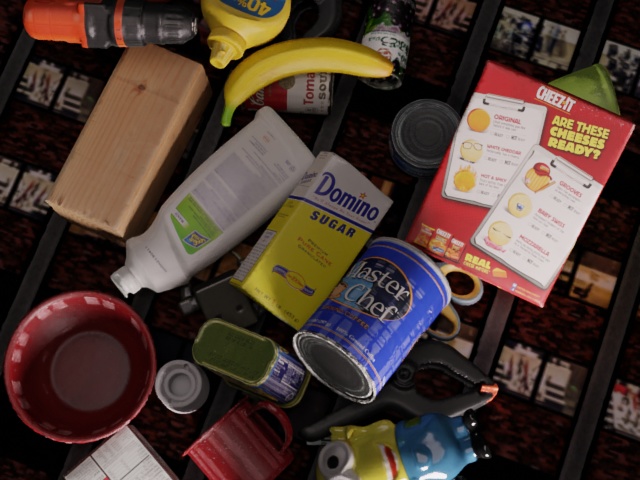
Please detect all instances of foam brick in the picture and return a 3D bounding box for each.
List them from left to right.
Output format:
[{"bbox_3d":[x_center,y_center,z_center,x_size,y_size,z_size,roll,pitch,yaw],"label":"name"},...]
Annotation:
[{"bbox_3d":[-0.102,-0.237,1.215,0.051,0.078,0.053,32,79,5],"label":"foam brick"}]

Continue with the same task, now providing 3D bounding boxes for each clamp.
[{"bbox_3d":[-0.012,-0.292,1.248,0.120,0.039,0.171,25,79,23],"label":"clamp"},{"bbox_3d":[0.083,0.138,1.141,0.210,0.036,0.164,2,69,-2],"label":"clamp"}]

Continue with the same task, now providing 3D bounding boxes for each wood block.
[{"bbox_3d":[-0.207,-0.106,1.179,0.091,0.090,0.206,24,78,7],"label":"wood block"}]

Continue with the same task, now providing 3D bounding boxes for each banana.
[{"bbox_3d":[-0.022,-0.184,1.154,0.198,0.037,0.069,-18,101,-1],"label":"banana"}]

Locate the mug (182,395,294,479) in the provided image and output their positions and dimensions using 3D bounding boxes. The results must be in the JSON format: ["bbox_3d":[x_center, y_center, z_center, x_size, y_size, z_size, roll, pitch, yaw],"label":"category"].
[{"bbox_3d":[-0.073,0.213,1.094,0.081,0.093,0.117,48,113,6],"label":"mug"}]

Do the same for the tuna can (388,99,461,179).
[{"bbox_3d":[0.121,-0.115,1.203,0.086,0.034,0.086,0,76,1],"label":"tuna can"}]

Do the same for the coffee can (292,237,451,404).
[{"bbox_3d":[0.054,0.080,1.088,0.103,0.103,0.140,37,63,9],"label":"coffee can"}]

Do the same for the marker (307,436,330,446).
[{"bbox_3d":[0.046,0.210,1.134,0.121,0.020,0.020,2,76,2],"label":"marker"}]

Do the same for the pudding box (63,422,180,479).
[{"bbox_3d":[-0.199,0.261,1.117,0.090,0.039,0.113,-40,81,-10],"label":"pudding box"}]

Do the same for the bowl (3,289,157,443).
[{"bbox_3d":[-0.251,0.137,1.139,0.162,0.055,0.162,0,76,1],"label":"bowl"}]

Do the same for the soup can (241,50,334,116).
[{"bbox_3d":[-0.036,-0.177,1.204,0.102,0.068,0.068,4,76,1],"label":"soup can"}]

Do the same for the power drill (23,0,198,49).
[{"bbox_3d":[-0.213,-0.263,1.175,0.184,0.187,0.057,5,119,3],"label":"power drill"}]

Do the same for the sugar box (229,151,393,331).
[{"bbox_3d":[-0.008,0.001,1.140,0.093,0.048,0.176,38,83,-24],"label":"sugar box"}]

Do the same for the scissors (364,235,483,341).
[{"bbox_3d":[0.101,0.018,1.181,0.096,0.016,0.202,-33,78,-8],"label":"scissors"}]

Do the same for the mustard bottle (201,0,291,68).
[{"bbox_3d":[-0.075,-0.267,1.151,0.096,0.058,0.191,23,69,-3],"label":"mustard bottle"}]

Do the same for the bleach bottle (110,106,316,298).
[{"bbox_3d":[-0.124,-0.032,1.159,0.250,0.068,0.102,-39,79,-14],"label":"bleach bottle"}]

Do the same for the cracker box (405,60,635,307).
[{"bbox_3d":[0.209,-0.061,1.129,0.164,0.072,0.214,25,105,7],"label":"cracker box"}]

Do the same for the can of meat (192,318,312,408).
[{"bbox_3d":[-0.072,0.127,1.106,0.102,0.083,0.057,18,76,30],"label":"can of meat"}]
